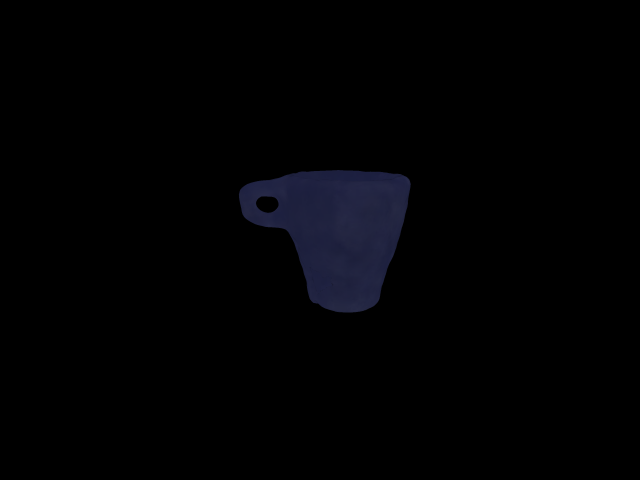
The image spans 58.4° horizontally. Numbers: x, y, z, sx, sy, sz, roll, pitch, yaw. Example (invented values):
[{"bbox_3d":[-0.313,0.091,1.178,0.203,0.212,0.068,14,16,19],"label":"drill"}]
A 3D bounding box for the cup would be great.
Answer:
[{"bbox_3d":[0.004,0.001,0.400,0.118,0.095,0.091,-1,11,-7],"label":"cup"}]
